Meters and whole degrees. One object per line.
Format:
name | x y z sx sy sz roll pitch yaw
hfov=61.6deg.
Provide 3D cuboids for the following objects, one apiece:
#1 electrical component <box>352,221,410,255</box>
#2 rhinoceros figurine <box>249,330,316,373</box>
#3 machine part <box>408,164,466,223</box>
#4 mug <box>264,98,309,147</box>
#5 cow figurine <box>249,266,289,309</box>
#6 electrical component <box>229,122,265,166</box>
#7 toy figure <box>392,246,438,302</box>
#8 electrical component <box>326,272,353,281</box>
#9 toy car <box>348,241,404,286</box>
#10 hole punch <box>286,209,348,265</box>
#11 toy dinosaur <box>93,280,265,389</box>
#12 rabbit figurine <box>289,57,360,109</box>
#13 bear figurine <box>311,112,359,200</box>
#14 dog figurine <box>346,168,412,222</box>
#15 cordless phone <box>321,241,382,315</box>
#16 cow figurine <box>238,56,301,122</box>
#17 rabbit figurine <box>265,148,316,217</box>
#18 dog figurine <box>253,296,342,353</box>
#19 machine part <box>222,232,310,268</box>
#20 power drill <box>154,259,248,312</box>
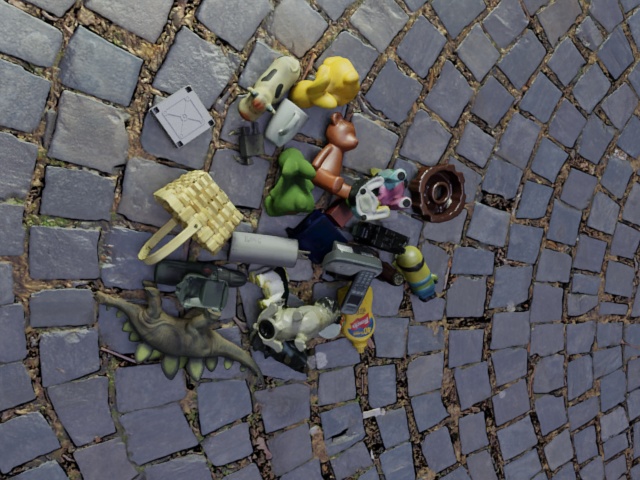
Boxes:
electrical component | 0.156 -0.007 1.456 0.134 0.115 0.058 19 86 -24
rhinoceros figurine | -0.100 0.284 1.400 0.190 0.112 0.073 36 67 -35
machine part | 0.339 -0.135 1.546 0.179 0.056 0.179 -4 100 -23
mug | -0.085 -0.280 1.323 0.080 0.110 0.107 34 98 -29
cow figurine | -0.114 0.146 1.393 0.098 0.068 0.167 -23 108 -27
electrical component | -0.179 -0.235 1.322 0.078 0.045 0.102 -26 112 -47
toy figure | 0.281 0.096 1.538 0.082 0.089 0.180 -36 108 -23
electrical component | 0.082 0.085 1.460 0.119 0.075 0.047 7 96 -19
toy car | 0.150 0.061 1.478 0.202 0.089 0.053 39 82 -21
hole punch | -0.003 -0.004 1.406 0.116 0.092 0.142 -46 115 -7
toy dinosaur | -0.322 0.234 1.301 0.471 0.105 0.198 24 96 -15
rabbit figurine | 0.009 -0.369 1.336 0.173 0.162 0.121 -18 118 -2
bear figurine | 0.055 -0.216 1.380 0.195 0.132 0.120 -61 149 0
dog figurine | 0.147 -0.128 1.387 0.192 0.219 0.108 -20 104 -3
cordless phone | 0.064 0.106 1.383 0.146 0.089 0.184 12 114 -20
cow figurine | -0.119 -0.358 1.282 0.085 0.127 0.195 44 78 -19
rabbit figurine | -0.075 -0.150 1.333 0.121 0.159 0.170 -3 84 -13
dog figurine | -0.053 0.199 1.355 0.190 0.173 0.121 -17 115 -61
machine part | -0.143 0.024 1.341 0.243 0.079 0.079 8 95 -14
power drill | -0.262 0.097 1.244 0.232 0.207 0.086 11 103 -20
